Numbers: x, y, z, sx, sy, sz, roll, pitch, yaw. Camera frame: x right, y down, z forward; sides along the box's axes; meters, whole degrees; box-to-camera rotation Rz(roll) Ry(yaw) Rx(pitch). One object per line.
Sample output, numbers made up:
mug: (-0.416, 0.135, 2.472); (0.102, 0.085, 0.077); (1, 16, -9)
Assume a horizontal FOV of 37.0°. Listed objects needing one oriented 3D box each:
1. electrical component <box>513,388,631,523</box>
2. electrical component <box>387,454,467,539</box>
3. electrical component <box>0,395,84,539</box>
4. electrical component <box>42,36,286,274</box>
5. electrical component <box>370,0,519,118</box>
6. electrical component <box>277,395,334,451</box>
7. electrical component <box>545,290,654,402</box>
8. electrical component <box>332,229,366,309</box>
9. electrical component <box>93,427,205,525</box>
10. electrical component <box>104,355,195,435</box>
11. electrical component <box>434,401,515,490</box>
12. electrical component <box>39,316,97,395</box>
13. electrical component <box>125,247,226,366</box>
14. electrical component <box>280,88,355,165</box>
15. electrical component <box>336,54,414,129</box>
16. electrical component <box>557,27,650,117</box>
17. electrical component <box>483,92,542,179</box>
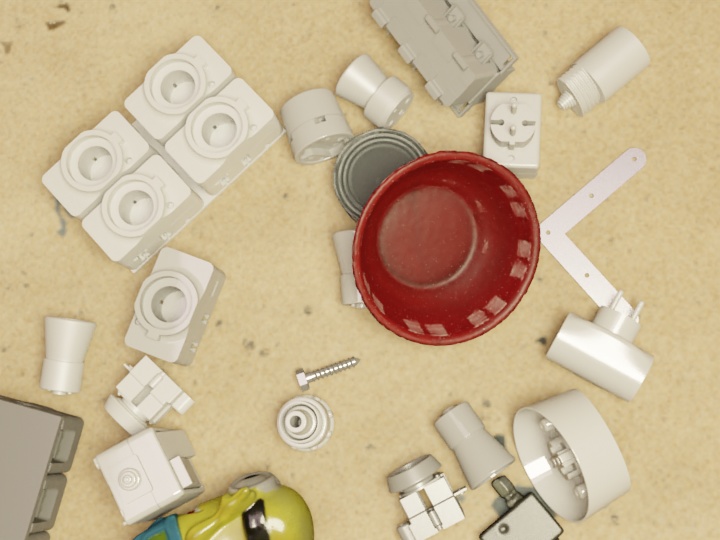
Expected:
electrical component: (0.167, 0.145, 0.848); (0.064, 0.099, 0.099); (-26, 79, -5)
electrical component: (0.053, 0.184, 0.879); (0.066, 0.048, 0.055); (-28, 86, 1)
electrical component: (-0.302, 0.186, 0.908); (0.089, 0.061, 0.150); (14, 82, 8)
electrical component: (-0.172, -0.102, 0.942); (0.186, 0.060, 0.105); (-43, 79, -2)
electrical component: (0.068, -0.201, 0.924); (0.121, 0.063, 0.079); (55, 131, 11)
electrical component: (-0.048, 0.126, 0.890); (0.048, 0.062, 0.048); (-1, 81, 6)
electrical component: (0.205, 0.055, 0.882); (0.077, 0.043, 0.079); (29, 87, 10)
electrical component: (0.000, 0.000, 0.917); (0.044, 0.044, 0.065); (-4, 85, 6)
electrical component: (-0.169, 0.166, 0.879); (0.061, 0.096, 0.061); (-28, 79, 0)
electrical component: (-0.184, 0.110, 0.917); (0.066, 0.048, 0.055); (42, 80, 11)
electrical component: (0.091, 0.141, 0.884); (0.044, 0.044, 0.065); (-35, 74, 0)
electrical component: (-0.256, 0.075, 0.933); (0.044, 0.044, 0.065); (8, 86, 7)
electrical component: (-0.158, 0.032, 0.921); (0.050, 0.055, 0.089); (20, 83, 9)
electrical component: (-0.038, -0.125, 0.935); (0.055, 0.055, 0.047); (-22, 75, 2)
electrical component: (0.013, -0.155, 0.938); (0.055, 0.045, 0.045); (40, 87, 10)
electrical component: (0.203, -0.166, 0.920); (0.081, 0.043, 0.043); (-39, 79, -1)
electrical component: (0.128, -0.118, 0.904); (0.047, 0.076, 0.065); (3, 81, 7)
